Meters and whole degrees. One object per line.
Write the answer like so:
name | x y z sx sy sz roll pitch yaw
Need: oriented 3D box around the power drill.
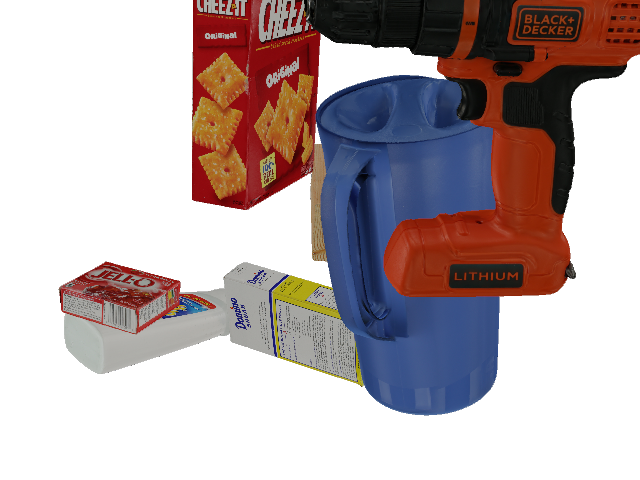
power drill | 0.079 -0.059 0.571 0.184 0.188 0.057 1 32 -6

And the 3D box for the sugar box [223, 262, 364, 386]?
sugar box | -0.020 0.089 1.167 0.176 0.093 0.048 18 37 30

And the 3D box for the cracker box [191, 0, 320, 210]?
cracker box | -0.059 -0.154 1.058 0.072 0.214 0.164 11 20 21

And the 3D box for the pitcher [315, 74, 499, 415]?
pitcher | 0.068 0.011 0.790 0.149 0.243 0.145 -11 27 -8

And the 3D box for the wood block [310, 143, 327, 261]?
wood block | 0.033 -0.057 1.523 0.091 0.090 0.206 2 28 -3

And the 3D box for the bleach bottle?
bleach bottle | -0.197 0.104 1.387 0.250 0.068 0.103 -13 28 -39

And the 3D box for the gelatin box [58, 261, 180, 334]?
gelatin box | -0.189 0.052 1.005 0.089 0.030 0.073 14 24 23
